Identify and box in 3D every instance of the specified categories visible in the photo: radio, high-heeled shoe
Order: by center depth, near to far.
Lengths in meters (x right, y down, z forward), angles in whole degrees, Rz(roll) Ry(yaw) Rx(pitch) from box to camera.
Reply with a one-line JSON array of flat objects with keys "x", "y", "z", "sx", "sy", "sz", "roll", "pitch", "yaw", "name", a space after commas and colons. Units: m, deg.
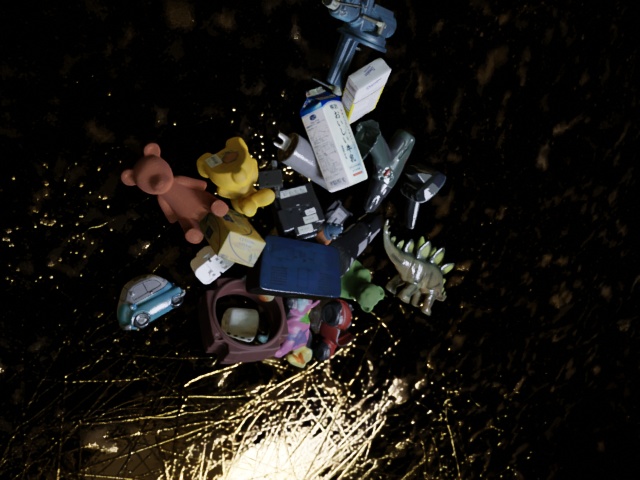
[{"x": -0.058, "y": 0.069, "z": 1.272, "sx": 0.229, "sy": 0.073, "sz": 0.131, "roll": 11, "pitch": 74, "yaw": -36, "name": "radio"}, {"x": 0.072, "y": 0.024, "z": 1.446, "sx": 0.086, "sy": 0.145, "sz": 0.248, "roll": 44, "pitch": 97, "yaw": 3, "name": "high-heeled shoe"}]

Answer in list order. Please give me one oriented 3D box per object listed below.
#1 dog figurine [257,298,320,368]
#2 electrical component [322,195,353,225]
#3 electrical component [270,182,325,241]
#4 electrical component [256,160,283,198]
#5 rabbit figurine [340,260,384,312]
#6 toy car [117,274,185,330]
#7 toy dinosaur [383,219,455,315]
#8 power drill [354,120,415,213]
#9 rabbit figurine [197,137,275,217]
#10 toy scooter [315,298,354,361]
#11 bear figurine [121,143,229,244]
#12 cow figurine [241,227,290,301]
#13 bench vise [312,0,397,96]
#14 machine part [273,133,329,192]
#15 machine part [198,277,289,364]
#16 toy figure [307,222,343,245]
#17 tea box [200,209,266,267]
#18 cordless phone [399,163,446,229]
[{"x": -0.055, "y": 0.225, "z": 1.480, "sx": 0.191, "sy": 0.109, "sz": 0.219, "roll": 33, "pitch": 94, "yaw": -37, "name": "dog figurine"}, {"x": 0.019, "y": -0.052, "z": 1.407, "sx": 0.119, "sy": 0.048, "sz": 0.074, "roll": -45, "pitch": 128, "yaw": -3, "name": "electrical component"}, {"x": -0.056, "y": -0.063, "z": 1.310, "sx": 0.115, "sy": 0.058, "sz": 0.134, "roll": -15, "pitch": 82, "yaw": -19, "name": "electrical component"}, {"x": -0.120, "y": -0.142, "z": 1.272, "sx": 0.063, "sy": 0.021, "sz": 0.094, "roll": -6, "pitch": 79, "yaw": -1, "name": "electrical component"}, {"x": 0.105, "y": 0.138, "z": 1.480, "sx": 0.121, "sy": 0.170, "sz": 0.159, "roll": -45, "pitch": 128, "yaw": -1, "name": "rabbit figurine"}, {"x": -0.400, "y": 0.132, "z": 1.236, "sx": 0.162, "sy": 0.109, "sz": 0.102, "roll": -31, "pitch": 109, "yaw": -23, "name": "toy car"}, {"x": 0.286, "y": 0.090, "z": 1.606, "sx": 0.470, "sy": 0.105, "sz": 0.198, "roll": 33, "pitch": 89, "yaw": -47, "name": "toy dinosaur"}, {"x": 0.142, "y": -0.193, "z": 1.360, "sx": 0.207, "sy": 0.086, "sz": 0.232, "roll": 29, "pitch": 95, "yaw": -48, "name": "power drill"}, {"x": -0.173, "y": -0.122, "z": 1.211, "sx": 0.122, "sy": 0.163, "sz": 0.173, "roll": -39, "pitch": 147, "yaw": -21, "name": "rabbit figurine"}, {"x": 0.054, "y": 0.246, "z": 1.506, "sx": 0.135, "sy": 0.075, "sz": 0.183, "roll": 0, "pitch": 107, "yaw": -49, "name": "toy scooter"}, {"x": -0.311, "y": -0.103, "z": 1.142, "sx": 0.120, "sy": 0.132, "sz": 0.195, "roll": -46, "pitch": 134, "yaw": -2, "name": "bear figurine"}, {"x": -0.113, "y": 0.057, "z": 1.327, "sx": 0.127, "sy": 0.085, "sz": 0.195, "roll": 22, "pitch": 68, "yaw": -24, "name": "cow figurine"}, {"x": 0.068, "y": -0.431, "z": 1.162, "sx": 0.223, "sy": 0.129, "sz": 0.240, "roll": -17, "pitch": 136, "yaw": -58, "name": "bench vise"}, {"x": -0.017, "y": -0.185, "z": 1.295, "sx": 0.243, "sy": 0.079, "sz": 0.079, "roll": 28, "pitch": 100, "yaw": -38, "name": "machine part"}, {"x": -0.188, "y": 0.192, "z": 1.320, "sx": 0.201, "sy": 0.201, "sz": 0.087, "roll": 1, "pitch": 151, "yaw": -30, "name": "machine part"}, {"x": -0.002, "y": -0.002, "z": 1.374, "sx": 0.057, "sy": 0.064, "sz": 0.154, "roll": 22, "pitch": 137, "yaw": -30, "name": "toy figure"}, {"x": -0.204, "y": -0.015, "z": 1.221, "sx": 0.098, "sy": 0.170, "sz": 0.068, "roll": 20, "pitch": 106, "yaw": -38, "name": "tea box"}, {"x": 0.263, "y": -0.107, "z": 1.447, "sx": 0.089, "sy": 0.147, "sz": 0.184, "roll": -1, "pitch": 110, "yaw": -18, "name": "cordless phone"}]
